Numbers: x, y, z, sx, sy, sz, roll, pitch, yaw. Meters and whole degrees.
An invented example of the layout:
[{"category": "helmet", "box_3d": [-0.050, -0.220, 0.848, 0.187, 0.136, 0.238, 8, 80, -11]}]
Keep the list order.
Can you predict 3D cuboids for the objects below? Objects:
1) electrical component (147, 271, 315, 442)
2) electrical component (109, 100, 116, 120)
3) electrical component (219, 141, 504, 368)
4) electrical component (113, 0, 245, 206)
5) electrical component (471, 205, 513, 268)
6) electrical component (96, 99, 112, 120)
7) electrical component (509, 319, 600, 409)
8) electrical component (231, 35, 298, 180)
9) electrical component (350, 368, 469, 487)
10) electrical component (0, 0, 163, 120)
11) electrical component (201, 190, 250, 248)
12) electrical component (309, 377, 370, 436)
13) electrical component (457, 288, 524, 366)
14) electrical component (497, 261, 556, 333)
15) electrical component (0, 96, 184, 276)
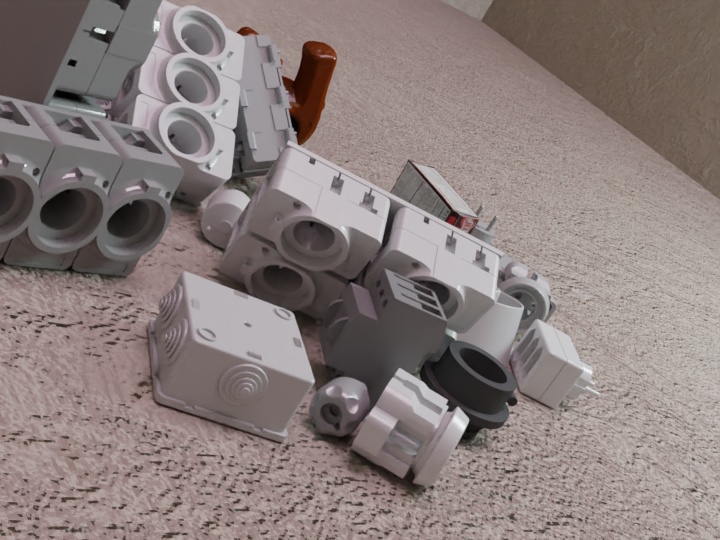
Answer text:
[{"category": "electrical component", "box_3d": [-0.081, 0.052, 0.674, 0.100, 0.048, 0.099, 23, 22, -25]}, {"category": "electrical component", "box_3d": [-0.211, -0.140, 0.948, 0.077, 0.044, 0.079, 44, 23, 31]}, {"category": "electrical component", "box_3d": [0.000, -0.003, 0.817, 0.186, 0.105, 0.060, 26, 45, -13]}, {"category": "electrical component", "box_3d": [-0.152, -0.144, 0.906, 0.089, 0.062, 0.150, 19, 58, -30]}, {"category": "electrical component", "box_3d": [0.117, -0.032, 1.130, 0.138, 0.073, 0.052, 38, 20, 16]}, {"category": "electrical component", "box_3d": [-0.225, -0.132, 0.883, 0.043, 0.062, 0.043, 28, 20, -11]}, {"category": "electrical component", "box_3d": [0.183, 0.092, 0.969, 0.077, 0.047, 0.065, 28, 20, -13]}, {"category": "electrical component", "box_3d": [-0.100, -0.153, 1.006, 0.079, 0.121, 0.063, -9, -6, -25]}, {"category": "electrical component", "box_3d": [0.034, 0.105, 0.705, 0.057, 0.058, 0.078, 31, 19, 6]}, {"category": "electrical component", "box_3d": [-0.213, -0.140, 0.734, 0.060, 0.186, 0.105, 5, 33, -52]}, {"category": "electrical component", "box_3d": [-0.106, -0.047, 0.886, 0.040, 0.040, 0.078, 28, 20, -10]}, {"category": "electrical component", "box_3d": [-0.009, 0.087, 0.715, 0.035, 0.035, 0.061, 35, 18, 9]}, {"category": "electrical component", "box_3d": [0.099, 0.041, 0.980, 0.099, 0.064, 0.099, 21, 10, -4]}, {"category": "electrical component", "box_3d": [0.158, 0.029, 1.068, 0.078, 0.058, 0.057, 31, 17, -3]}, {"category": "electrical component", "box_3d": [-0.198, -0.050, 0.685, 0.150, 0.089, 0.061, 8, 31, -49]}]
